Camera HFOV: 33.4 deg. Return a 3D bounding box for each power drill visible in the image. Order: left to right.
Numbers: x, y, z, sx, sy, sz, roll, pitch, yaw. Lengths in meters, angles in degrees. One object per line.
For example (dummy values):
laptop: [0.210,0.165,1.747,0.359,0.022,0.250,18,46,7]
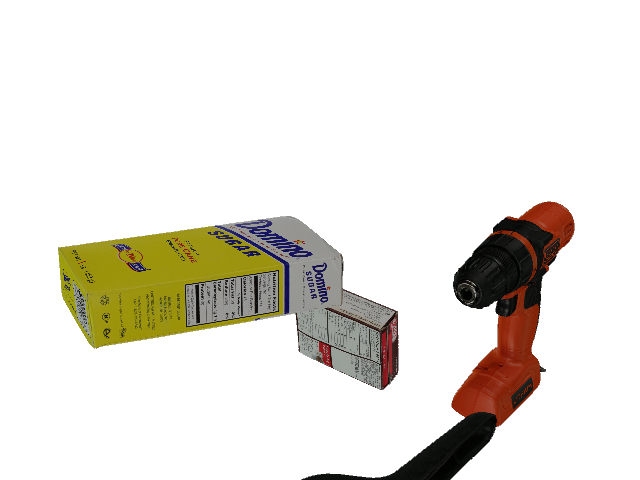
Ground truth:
power drill: [0.166,0.072,0.963,0.057,0.188,0.184,23,33,29]

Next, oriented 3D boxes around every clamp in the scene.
clamp: [0.042,0.169,0.661,0.210,0.036,0.164,-5,28,-3]

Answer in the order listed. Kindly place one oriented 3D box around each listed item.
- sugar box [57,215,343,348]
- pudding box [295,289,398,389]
sugar box: [-0.082,0.024,0.731,0.176,0.048,0.093,-11,24,-22]
pudding box: [0.028,0.097,1.127,0.114,0.090,0.039,20,44,26]
